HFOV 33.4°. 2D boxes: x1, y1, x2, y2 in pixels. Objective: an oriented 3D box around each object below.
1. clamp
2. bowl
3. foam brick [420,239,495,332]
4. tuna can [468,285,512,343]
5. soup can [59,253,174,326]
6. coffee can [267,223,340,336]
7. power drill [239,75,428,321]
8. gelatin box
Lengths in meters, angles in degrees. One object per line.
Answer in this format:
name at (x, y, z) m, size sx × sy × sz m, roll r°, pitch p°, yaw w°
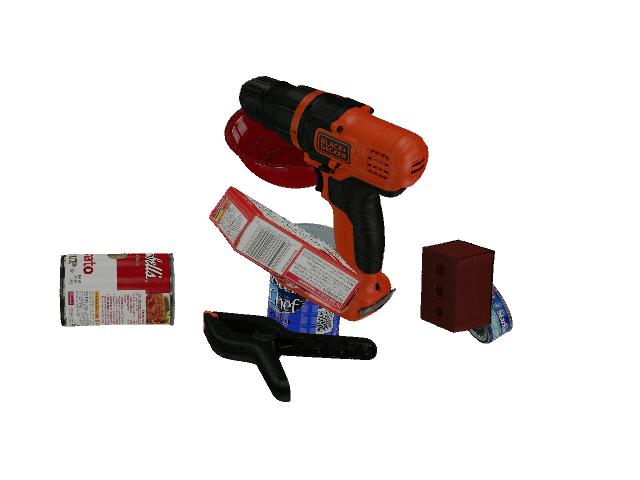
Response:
clamp at (-0.063, 0.124, 1.222) m, size 0.210 × 0.036 × 0.164 m, roll 14°, pitch 21°, yaw 30°
bowl at (-0.026, -0.107, 1.206) m, size 0.162 × 0.055 × 0.162 m, roll -3°, pitch 38°, yaw 2°
foam brick at (0.134, 0.044, 1.050) m, size 0.051 × 0.078 × 0.053 m, roll -12°, pitch 20°, yaw -34°
tuna can at (0.188, 0.079, 1.263) m, size 0.033 × 0.086 × 0.086 m, roll -30°, pitch 7°, yaw -13°
soup can at (-0.188, 0.046, 0.988) m, size 0.102 × 0.068 × 0.068 m, roll 0°, pitch 0°, yaw -10°
coffee can at (-0.019, 0.060, 1.444) m, size 0.103 × 0.140 × 0.103 m, roll 4°, pitch 24°, yaw -2°
power drill at (0.002, -0.037, 0.909) m, size 0.185 × 0.188 × 0.057 m, roll 28°, pitch 43°, yaw 32°
gelatin box at (-0.023, 0.006, 0.692) m, size 0.089 × 0.030 × 0.073 m, roll 32°, pitch 5°, yaw -24°
